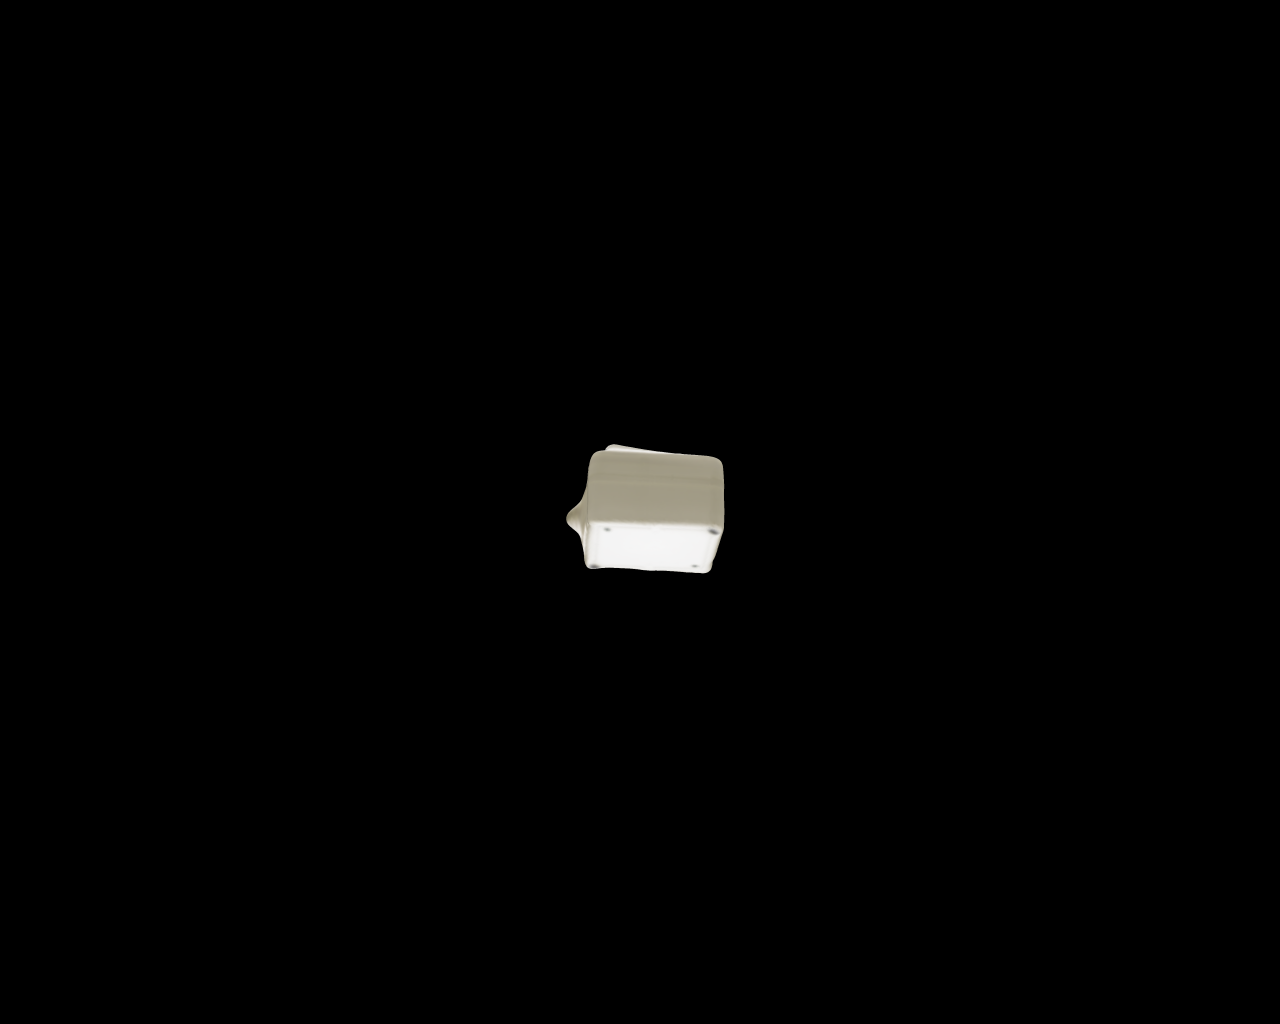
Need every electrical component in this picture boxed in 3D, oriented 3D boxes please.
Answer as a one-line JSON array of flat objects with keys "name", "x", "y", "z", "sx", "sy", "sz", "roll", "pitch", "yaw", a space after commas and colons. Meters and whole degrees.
[{"name": "electrical component", "x": 0.001, "y": -0.003, "z": 0.650, "sx": 0.096, "sy": 0.061, "sz": 0.061, "roll": 3, "pitch": -32, "yaw": -5}]
